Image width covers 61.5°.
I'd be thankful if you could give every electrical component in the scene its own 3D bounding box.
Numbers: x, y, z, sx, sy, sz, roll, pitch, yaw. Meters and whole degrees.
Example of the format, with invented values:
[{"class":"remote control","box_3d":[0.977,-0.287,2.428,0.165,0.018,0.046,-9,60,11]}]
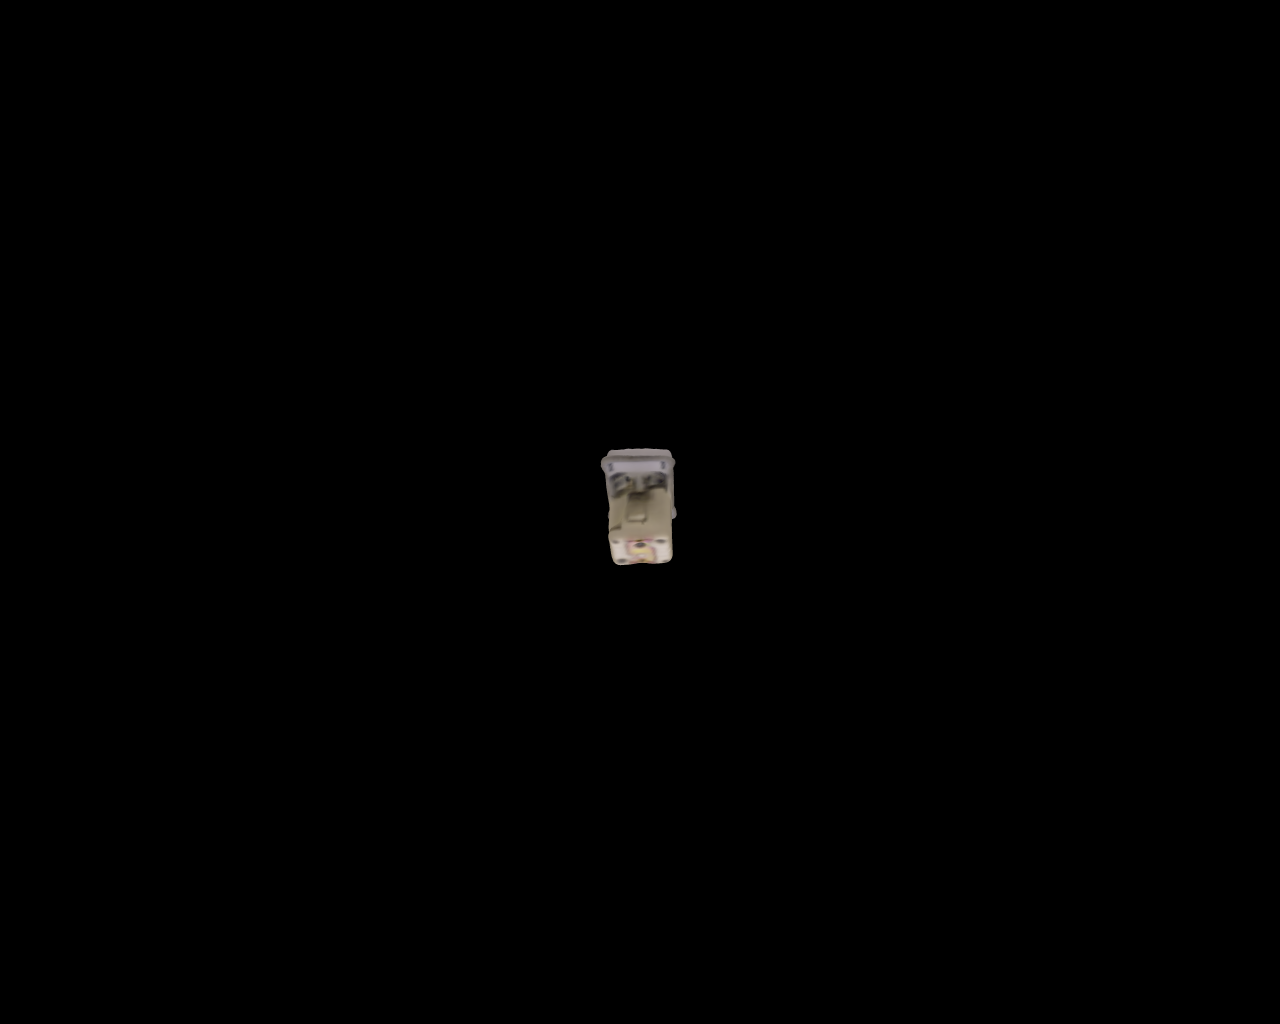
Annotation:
[{"class":"electrical component","box_3d":[0.001,-0.003,0.650,0.042,0.064,0.081,-2,-27,3]}]
